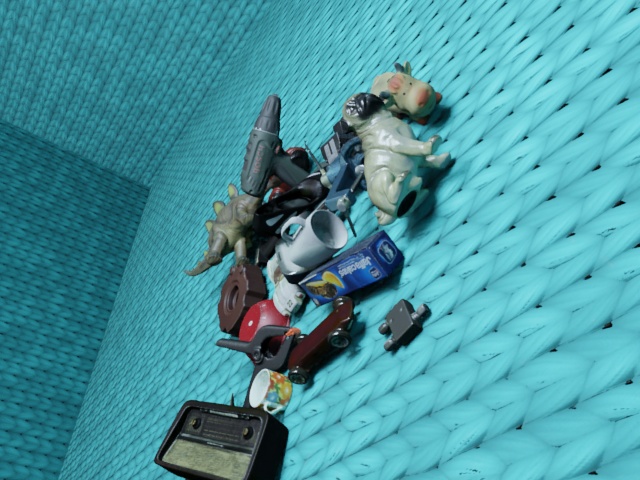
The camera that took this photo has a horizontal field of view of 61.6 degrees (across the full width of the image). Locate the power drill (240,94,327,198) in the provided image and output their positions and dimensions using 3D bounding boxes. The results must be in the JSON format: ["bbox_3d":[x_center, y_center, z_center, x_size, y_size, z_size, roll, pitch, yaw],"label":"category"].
[{"bbox_3d":[-0.071,-0.189,1.231,0.086,0.207,0.232,23,90,59],"label":"power drill"}]

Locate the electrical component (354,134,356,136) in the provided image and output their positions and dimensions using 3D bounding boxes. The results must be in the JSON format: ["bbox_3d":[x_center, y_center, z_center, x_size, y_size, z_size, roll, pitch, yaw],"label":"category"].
[{"bbox_3d":[0.078,-0.278,1.215,0.078,0.045,0.102,-13,55,57],"label":"electrical component"}]

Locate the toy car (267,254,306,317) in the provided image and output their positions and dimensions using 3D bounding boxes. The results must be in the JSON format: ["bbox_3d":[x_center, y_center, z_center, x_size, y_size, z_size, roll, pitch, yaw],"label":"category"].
[{"bbox_3d":[-0.071,0.084,1.149,0.073,0.056,0.202,-54,27,19],"label":"toy car"}]

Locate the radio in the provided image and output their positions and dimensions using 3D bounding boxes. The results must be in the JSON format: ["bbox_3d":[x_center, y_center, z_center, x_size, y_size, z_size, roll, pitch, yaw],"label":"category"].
[{"bbox_3d":[-0.175,0.365,0.958,0.230,0.073,0.131,-4,48,34],"label":"radio"}]

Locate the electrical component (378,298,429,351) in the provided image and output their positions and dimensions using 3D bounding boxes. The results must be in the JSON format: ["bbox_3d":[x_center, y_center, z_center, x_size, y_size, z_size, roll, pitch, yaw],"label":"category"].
[{"bbox_3d":[0.122,0.118,0.790,0.094,0.021,0.063,-52,27,24],"label":"electrical component"}]

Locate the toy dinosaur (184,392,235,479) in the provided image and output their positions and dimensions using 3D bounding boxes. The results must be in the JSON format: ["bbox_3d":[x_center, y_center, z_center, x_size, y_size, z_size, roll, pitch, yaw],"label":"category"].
[{"bbox_3d":[-0.225,0.489,1.013,0.192,0.131,0.405,3,61,45],"label":"toy dinosaur"}]

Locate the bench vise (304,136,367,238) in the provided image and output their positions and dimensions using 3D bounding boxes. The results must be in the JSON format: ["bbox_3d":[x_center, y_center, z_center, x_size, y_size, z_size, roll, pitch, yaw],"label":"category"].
[{"bbox_3d":[0.061,-0.122,0.989,0.224,0.128,0.241,-12,33,35],"label":"bench vise"}]

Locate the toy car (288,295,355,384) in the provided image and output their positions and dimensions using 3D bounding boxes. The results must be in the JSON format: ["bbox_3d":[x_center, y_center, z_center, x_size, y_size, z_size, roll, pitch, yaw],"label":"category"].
[{"bbox_3d":[0.006,0.174,0.924,0.202,0.053,0.089,-48,19,37],"label":"toy car"}]

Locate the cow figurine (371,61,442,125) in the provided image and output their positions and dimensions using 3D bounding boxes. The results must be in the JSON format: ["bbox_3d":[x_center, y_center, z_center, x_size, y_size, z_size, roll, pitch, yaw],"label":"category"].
[{"bbox_3d":[0.150,-0.266,0.974,0.085,0.127,0.195,-63,24,11],"label":"cow figurine"}]

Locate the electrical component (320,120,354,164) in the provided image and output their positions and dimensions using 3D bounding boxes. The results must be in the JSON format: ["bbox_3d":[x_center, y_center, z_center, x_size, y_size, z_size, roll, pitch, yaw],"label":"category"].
[{"bbox_3d":[0.040,-0.203,1.162,0.075,0.048,0.119,-30,70,52],"label":"electrical component"}]

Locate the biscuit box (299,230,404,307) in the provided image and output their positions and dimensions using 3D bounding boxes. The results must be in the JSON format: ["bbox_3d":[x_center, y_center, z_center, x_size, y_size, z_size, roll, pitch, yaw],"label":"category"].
[{"bbox_3d":[0.050,0.053,0.922,0.063,0.059,0.203,-41,6,-41],"label":"biscuit box"}]

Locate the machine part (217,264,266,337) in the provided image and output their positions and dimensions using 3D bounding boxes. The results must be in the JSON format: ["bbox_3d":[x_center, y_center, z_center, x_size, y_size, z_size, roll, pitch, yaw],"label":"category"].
[{"bbox_3d":[-0.194,0.145,1.304,0.179,0.056,0.179,-35,46,47],"label":"machine part"}]

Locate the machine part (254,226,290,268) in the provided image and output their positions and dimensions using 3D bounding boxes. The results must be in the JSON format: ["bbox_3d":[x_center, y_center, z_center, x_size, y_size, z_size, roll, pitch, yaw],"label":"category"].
[{"bbox_3d":[-0.124,0.011,1.342,0.139,0.039,0.084,-49,21,33],"label":"machine part"}]

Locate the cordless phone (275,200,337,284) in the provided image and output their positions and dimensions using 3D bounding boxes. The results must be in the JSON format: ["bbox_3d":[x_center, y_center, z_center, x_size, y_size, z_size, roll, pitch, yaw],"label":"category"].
[{"bbox_3d":[-0.002,-0.003,1.075,0.184,0.088,0.147,-50,28,17],"label":"cordless phone"}]

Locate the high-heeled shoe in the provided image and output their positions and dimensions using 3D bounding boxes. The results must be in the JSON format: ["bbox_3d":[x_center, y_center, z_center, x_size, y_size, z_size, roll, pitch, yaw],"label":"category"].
[{"bbox_3d":[-0.049,-0.100,1.134,0.086,0.145,0.248,29,76,26],"label":"high-heeled shoe"}]

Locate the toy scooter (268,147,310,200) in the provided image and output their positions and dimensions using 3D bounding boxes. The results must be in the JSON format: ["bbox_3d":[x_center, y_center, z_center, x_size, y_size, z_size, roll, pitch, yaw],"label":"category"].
[{"bbox_3d":[-0.094,-0.173,1.413,0.183,0.075,0.135,-60,24,19],"label":"toy scooter"}]

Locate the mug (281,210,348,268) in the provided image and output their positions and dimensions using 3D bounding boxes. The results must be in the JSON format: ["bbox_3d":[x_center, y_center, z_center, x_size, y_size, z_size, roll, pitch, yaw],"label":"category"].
[{"bbox_3d":[-0.021,0.003,0.972,0.107,0.109,0.081,-45,35,43],"label":"mug"}]

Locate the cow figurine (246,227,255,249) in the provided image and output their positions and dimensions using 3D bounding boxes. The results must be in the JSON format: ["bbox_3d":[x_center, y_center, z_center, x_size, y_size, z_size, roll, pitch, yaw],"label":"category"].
[{"bbox_3d":[-0.233,-0.006,1.526,0.098,0.068,0.167,-59,22,23],"label":"cow figurine"}]

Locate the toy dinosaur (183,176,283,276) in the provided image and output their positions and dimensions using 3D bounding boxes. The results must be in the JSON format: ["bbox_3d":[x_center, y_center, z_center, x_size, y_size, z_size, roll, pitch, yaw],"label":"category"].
[{"bbox_3d":[-0.237,-0.018,1.400,0.471,0.105,0.199,-45,38,26],"label":"toy dinosaur"}]

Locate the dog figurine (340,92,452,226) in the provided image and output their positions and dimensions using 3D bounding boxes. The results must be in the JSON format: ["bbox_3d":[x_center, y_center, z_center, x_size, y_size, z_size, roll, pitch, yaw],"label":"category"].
[{"bbox_3d":[0.090,-0.136,0.875,0.191,0.121,0.172,35,83,28],"label":"dog figurine"}]
